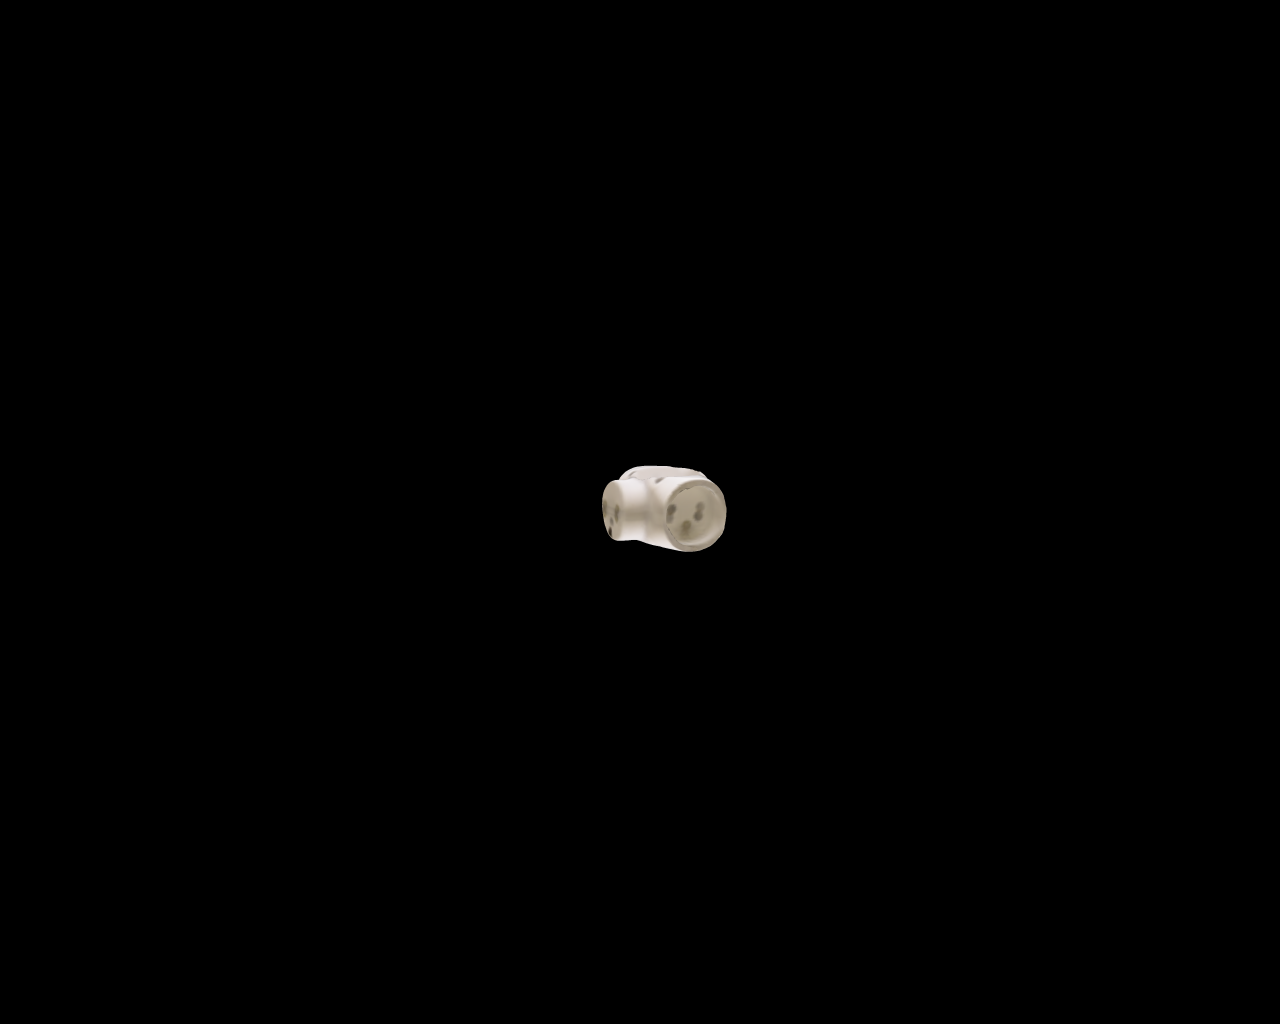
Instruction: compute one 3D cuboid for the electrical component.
[{"bbox_3d":[0.001,-0.003,0.650,0.079,0.044,0.077,-4,10,-23],"label":"electrical component"}]
